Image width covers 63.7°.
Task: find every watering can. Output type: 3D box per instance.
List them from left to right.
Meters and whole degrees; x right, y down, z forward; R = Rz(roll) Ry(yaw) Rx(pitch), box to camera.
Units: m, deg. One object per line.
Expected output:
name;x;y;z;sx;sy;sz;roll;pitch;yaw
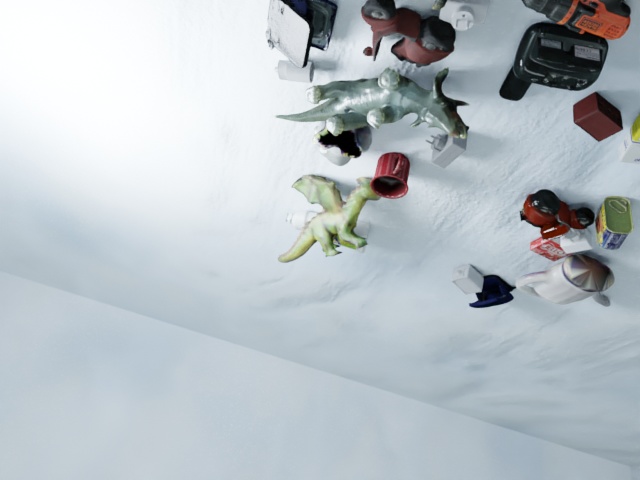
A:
watering can;0.737;0.127;1.462;0.347;0.106;0.220;9;155;-12

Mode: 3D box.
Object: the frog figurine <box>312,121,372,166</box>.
frog figurine;0.055;-0.236;1.203;0.137;0.122;0.160;0;-177;9

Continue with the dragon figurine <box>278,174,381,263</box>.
dragon figurine;0.004;-0.072;1.435;0.407;0.124;0.240;-15;104;27
